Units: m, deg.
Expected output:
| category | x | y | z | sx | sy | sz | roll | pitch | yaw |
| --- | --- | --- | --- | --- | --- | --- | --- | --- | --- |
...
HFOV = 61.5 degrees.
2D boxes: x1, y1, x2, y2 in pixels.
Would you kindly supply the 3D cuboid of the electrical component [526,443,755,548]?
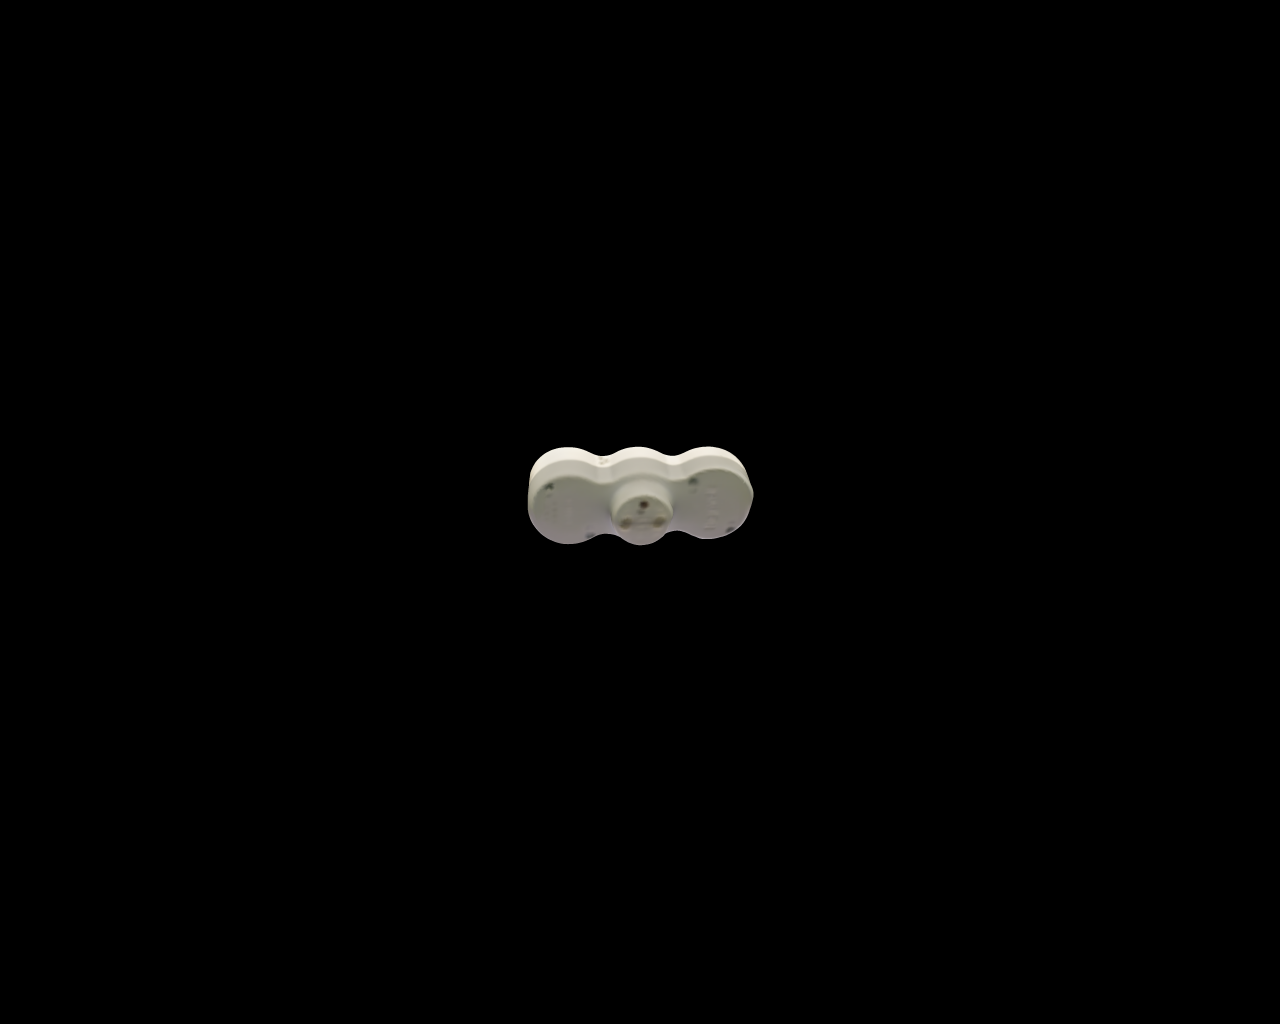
| category | x | y | z | sx | sy | sz | roll | pitch | yaw |
| --- | --- | --- | --- | --- | --- | --- | --- | --- | --- |
| electrical component | 0.001 | -0.003 | 0.650 | 0.138 | 0.052 | 0.074 | -1 | 28 | -2 |
